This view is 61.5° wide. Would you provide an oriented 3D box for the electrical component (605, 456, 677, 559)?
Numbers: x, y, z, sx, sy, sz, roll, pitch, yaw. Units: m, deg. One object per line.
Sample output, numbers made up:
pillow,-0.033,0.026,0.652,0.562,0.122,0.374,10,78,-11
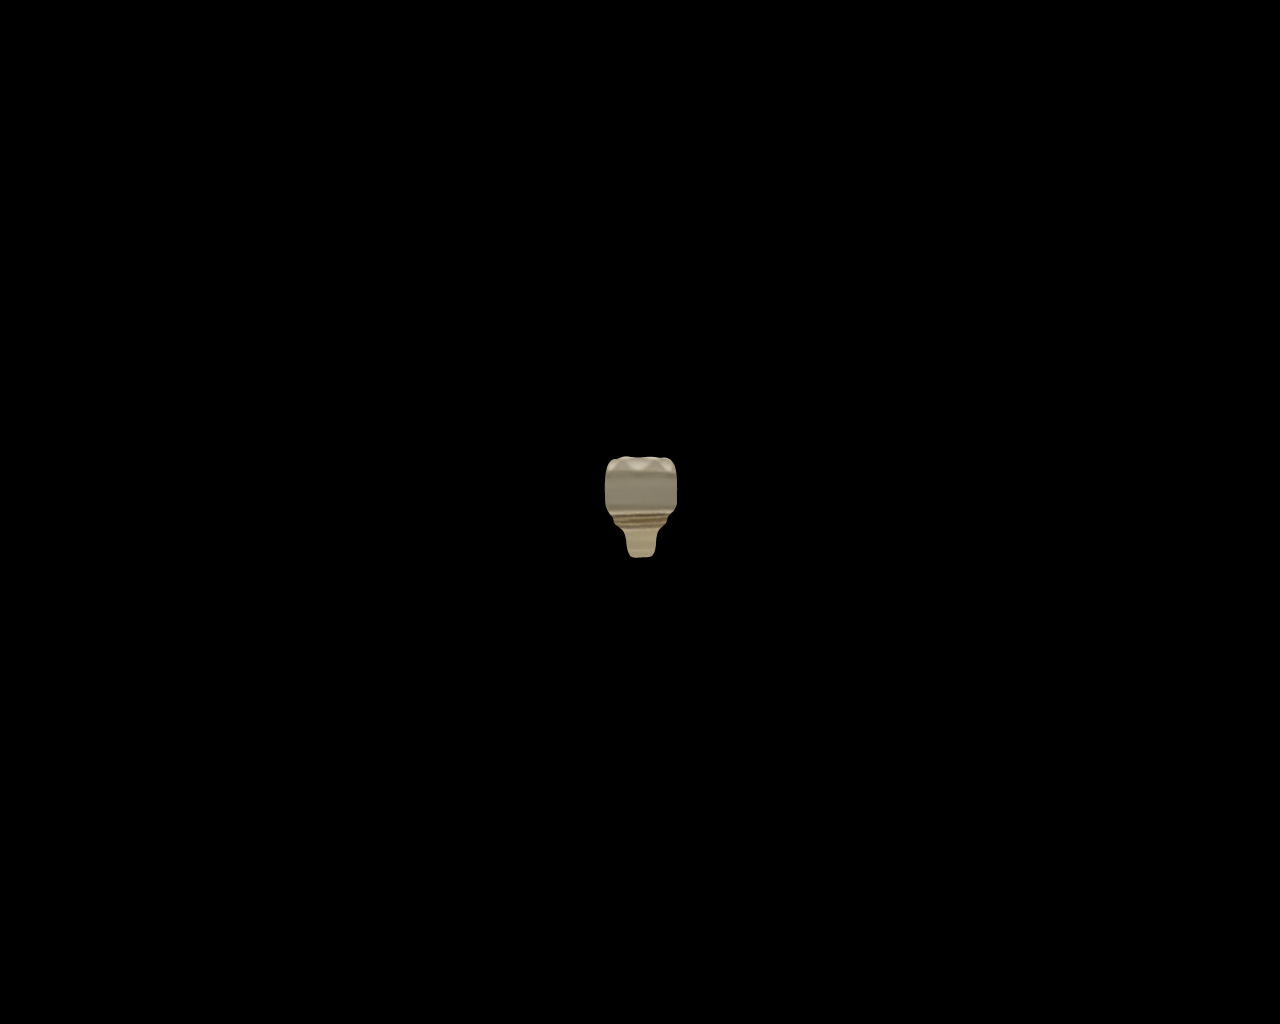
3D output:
electrical component,0.001,-0.003,0.650,0.043,0.062,0.043,0,0,0
